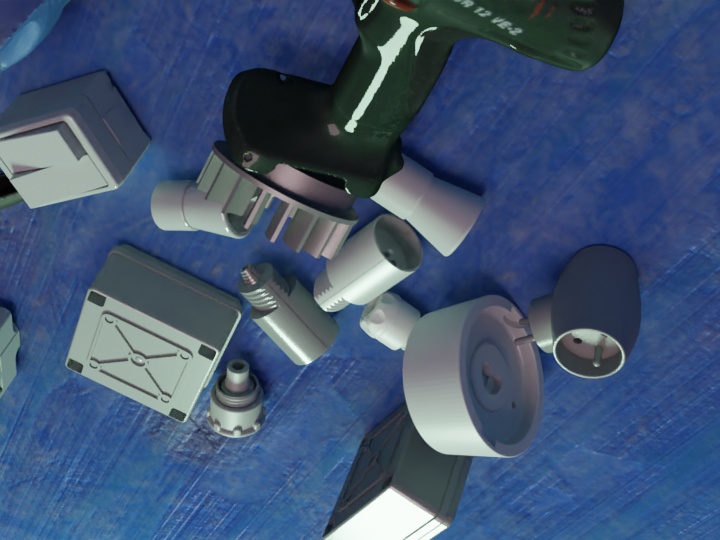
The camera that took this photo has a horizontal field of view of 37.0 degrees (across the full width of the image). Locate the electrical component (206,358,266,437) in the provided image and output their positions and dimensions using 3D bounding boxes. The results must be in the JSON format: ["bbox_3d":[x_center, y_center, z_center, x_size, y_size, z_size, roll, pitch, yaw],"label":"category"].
[{"bbox_3d":[-0.098,0.099,0.859,0.048,0.048,0.062,14,128,8],"label":"electrical component"}]

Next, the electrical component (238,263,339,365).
[{"bbox_3d":[-0.057,0.026,0.774,0.043,0.043,0.081,-22,120,35],"label":"electrical component"}]

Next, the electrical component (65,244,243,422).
[{"bbox_3d":[-0.159,0.050,0.826,0.109,0.056,0.108,26,135,-4],"label":"electrical component"}]

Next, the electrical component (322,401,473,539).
[{"bbox_3d":[0.033,0.158,0.818,0.056,0.108,0.108,34,134,-8],"label":"electrical component"}]

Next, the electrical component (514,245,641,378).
[{"bbox_3d":[0.134,0.030,0.683,0.079,0.077,0.043,-19,122,34],"label":"electrical component"}]

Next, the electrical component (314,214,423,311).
[{"bbox_3d":[0.000,0.000,0.729,0.043,0.043,0.081,40,132,-17],"label":"electrical component"}]

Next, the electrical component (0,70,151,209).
[{"bbox_3d":[-0.202,-0.082,0.716,0.096,0.061,0.061,-9,127,28],"label":"electrical component"}]

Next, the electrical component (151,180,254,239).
[{"bbox_3d":[-0.109,-0.044,0.732,0.065,0.044,0.044,2,132,26],"label":"electrical component"}]

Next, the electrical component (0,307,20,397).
[{"bbox_3d":[-0.372,0.055,0.907,0.150,0.061,0.089,18,135,4],"label":"electrical component"}]

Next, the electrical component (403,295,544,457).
[{"bbox_3d":[0.072,0.074,0.730,0.060,0.108,0.108,-12,126,37],"label":"electrical component"}]

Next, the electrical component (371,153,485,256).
[{"bbox_3d":[0.040,-0.044,0.676,0.065,0.044,0.044,33,134,-4],"label":"electrical component"}]

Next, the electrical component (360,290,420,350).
[{"bbox_3d":[0.032,0.042,0.763,0.061,0.035,0.035,34,134,-15],"label":"electrical component"}]
